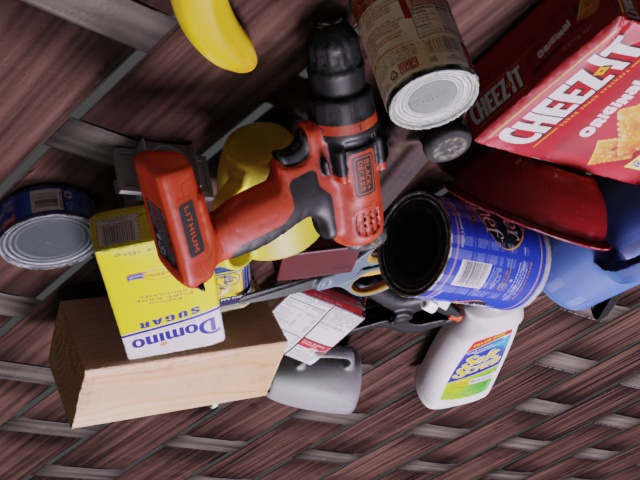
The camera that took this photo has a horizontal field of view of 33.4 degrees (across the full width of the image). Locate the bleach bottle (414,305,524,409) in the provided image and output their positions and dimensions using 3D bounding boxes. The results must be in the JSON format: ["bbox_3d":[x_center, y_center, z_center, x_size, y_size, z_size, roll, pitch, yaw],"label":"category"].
[{"bbox_3d":[0.184,0.121,1.301,0.102,0.068,0.251,-10,148,-11],"label":"bleach bottle"}]

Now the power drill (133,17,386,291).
[{"bbox_3d":[-0.038,-0.057,0.788,0.187,0.057,0.184,-21,120,-21],"label":"power drill"}]

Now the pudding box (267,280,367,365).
[{"bbox_3d":[-0.017,0.081,1.133,0.090,0.039,0.114,25,134,-21],"label":"pudding box"}]

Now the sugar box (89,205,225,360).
[{"bbox_3d":[-0.135,0.037,0.914,0.093,0.048,0.176,-10,143,-6],"label":"sugar box"}]

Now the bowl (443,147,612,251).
[{"bbox_3d":[0.195,-0.046,0.964,0.161,0.162,0.055,10,105,-38],"label":"bowl"}]

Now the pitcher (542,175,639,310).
[{"bbox_3d":[0.315,-0.020,1.036,0.148,0.145,0.243,4,150,-42],"label":"pitcher"}]

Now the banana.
[{"bbox_3d":[-0.067,-0.171,0.696,0.069,0.037,0.198,-7,150,-13],"label":"banana"}]

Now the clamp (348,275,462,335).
[{"bbox_3d":[0.085,0.070,1.189,0.171,0.039,0.120,-4,151,-20],"label":"clamp"}]

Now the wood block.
[{"bbox_3d":[-0.151,0.110,1.052,0.205,0.091,0.090,-6,136,-30],"label":"wood block"}]

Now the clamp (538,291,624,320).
[{"bbox_3d":[0.343,0.025,1.233,0.164,0.036,0.210,10,140,-36],"label":"clamp"}]

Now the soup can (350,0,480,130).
[{"bbox_3d":[0.066,-0.137,0.751,0.068,0.102,0.068,-12,151,-7],"label":"soup can"}]

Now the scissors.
[{"bbox_3d":[0.016,0.025,1.051,0.201,0.016,0.096,2,128,-45],"label":"scissors"}]

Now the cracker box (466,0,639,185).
[{"bbox_3d":[0.246,-0.129,0.882,0.213,0.072,0.164,9,144,-36],"label":"cracker box"}]

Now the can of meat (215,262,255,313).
[{"bbox_3d":[-0.114,0.027,0.999,0.102,0.057,0.084,-11,149,-9],"label":"can of meat"}]

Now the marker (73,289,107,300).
[{"bbox_3d":[-0.194,0.068,1.069,0.120,0.020,0.020,16,138,-44],"label":"marker"}]

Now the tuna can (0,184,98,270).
[{"bbox_3d":[-0.229,-0.011,0.900,0.086,0.034,0.086,-12,151,-7],"label":"tuna can"}]

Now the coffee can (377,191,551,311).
[{"bbox_3d":[0.142,0.013,1.048,0.140,0.103,0.103,9,143,-37],"label":"coffee can"}]

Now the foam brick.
[{"bbox_3d":[-0.007,0.001,1.010,0.078,0.051,0.053,-6,151,-15],"label":"foam brick"}]
